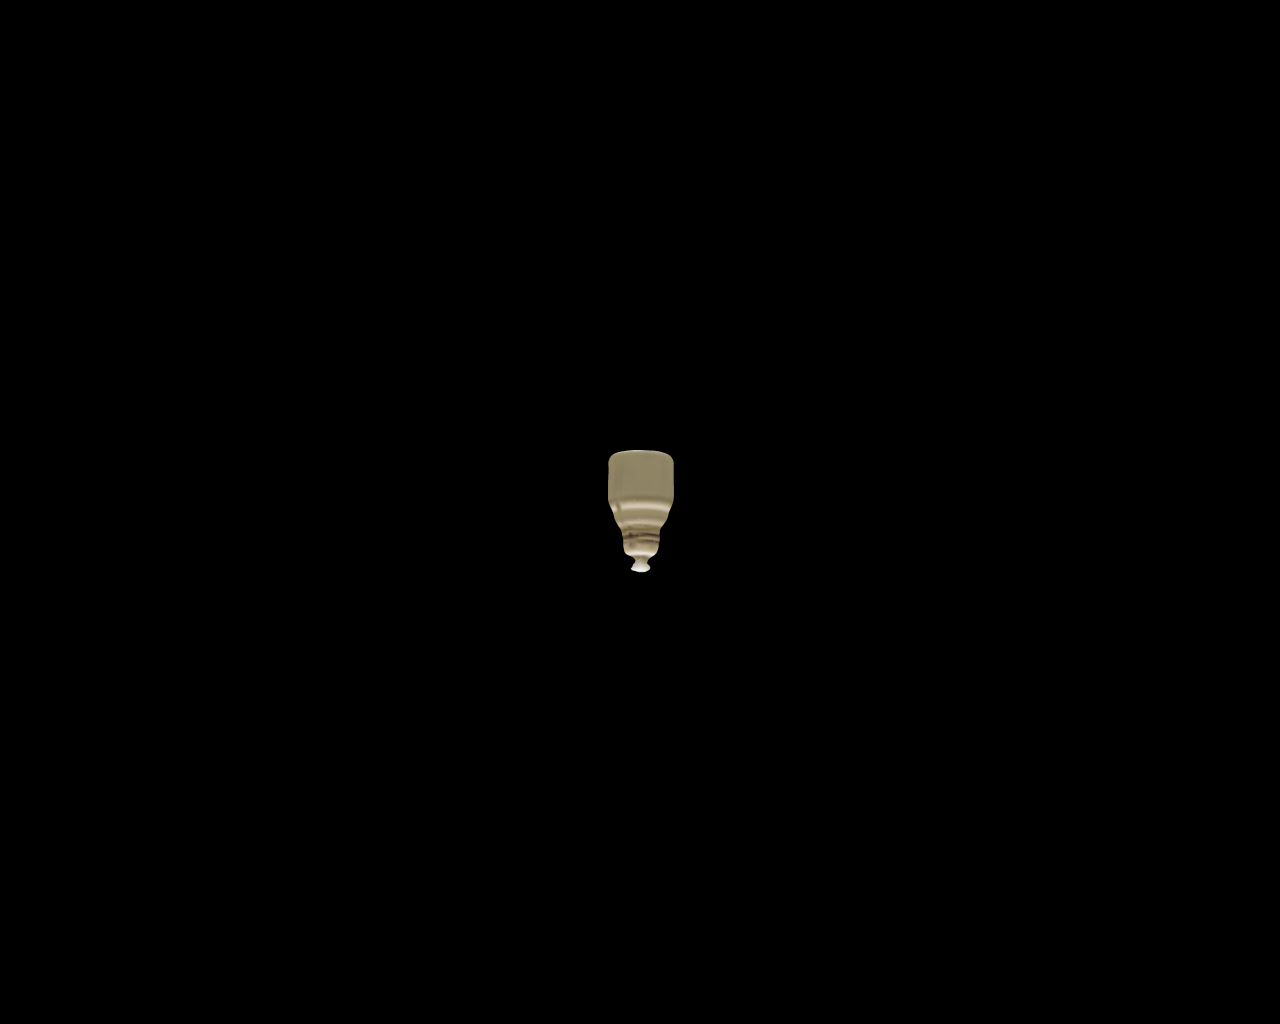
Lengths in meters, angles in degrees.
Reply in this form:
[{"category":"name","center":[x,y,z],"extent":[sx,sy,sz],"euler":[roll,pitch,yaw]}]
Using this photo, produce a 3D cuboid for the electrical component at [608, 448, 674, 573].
[{"category":"electrical component","center":[0.001,-0.003,0.650],"extent":[0.040,0.078,0.040],"euler":[0,-9,0]}]
